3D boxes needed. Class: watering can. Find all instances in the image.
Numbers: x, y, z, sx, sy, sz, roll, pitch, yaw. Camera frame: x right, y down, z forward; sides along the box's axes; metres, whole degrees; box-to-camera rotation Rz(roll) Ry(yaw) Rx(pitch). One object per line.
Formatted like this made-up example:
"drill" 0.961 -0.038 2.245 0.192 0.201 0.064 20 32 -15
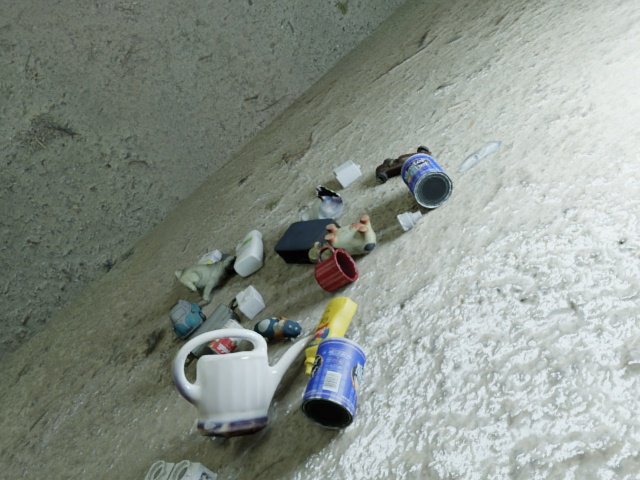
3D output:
"watering can" -0.148 0.307 1.131 0.348 0.227 0.103 3 -16 -24

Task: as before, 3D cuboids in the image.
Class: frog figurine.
"frog figurine" 0.005 -0.085 1.686 0.122 0.157 0.140 10 25 -21
